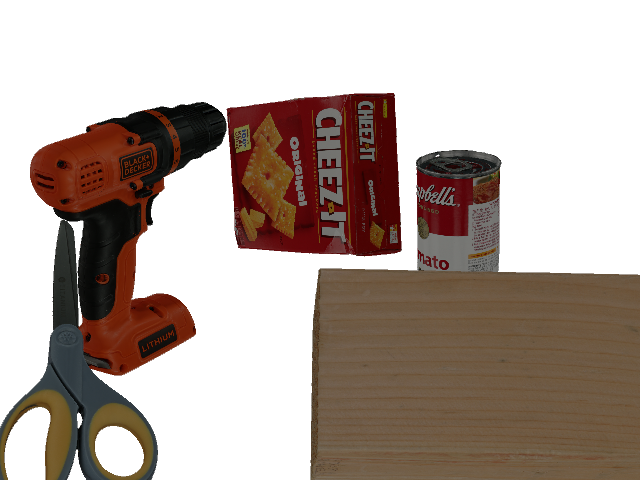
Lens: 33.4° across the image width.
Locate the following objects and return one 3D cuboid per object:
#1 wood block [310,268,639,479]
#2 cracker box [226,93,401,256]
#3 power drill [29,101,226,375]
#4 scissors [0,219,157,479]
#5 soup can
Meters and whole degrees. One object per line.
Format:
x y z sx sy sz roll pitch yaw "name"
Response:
0.099 0.071 0.532 0.206 0.091 0.090 1 -21 -2 "wood block"
-0.012 -0.069 1.146 0.071 0.164 0.214 -7 6 -38 "cracker box"
-0.137 -0.006 0.816 0.057 0.188 0.184 15 26 34 "power drill"
-0.131 0.070 0.621 0.096 0.201 0.016 15 -44 -7 "scissors"
0.112 -0.016 0.870 0.068 0.102 0.068 -2 21 1 "soup can"
